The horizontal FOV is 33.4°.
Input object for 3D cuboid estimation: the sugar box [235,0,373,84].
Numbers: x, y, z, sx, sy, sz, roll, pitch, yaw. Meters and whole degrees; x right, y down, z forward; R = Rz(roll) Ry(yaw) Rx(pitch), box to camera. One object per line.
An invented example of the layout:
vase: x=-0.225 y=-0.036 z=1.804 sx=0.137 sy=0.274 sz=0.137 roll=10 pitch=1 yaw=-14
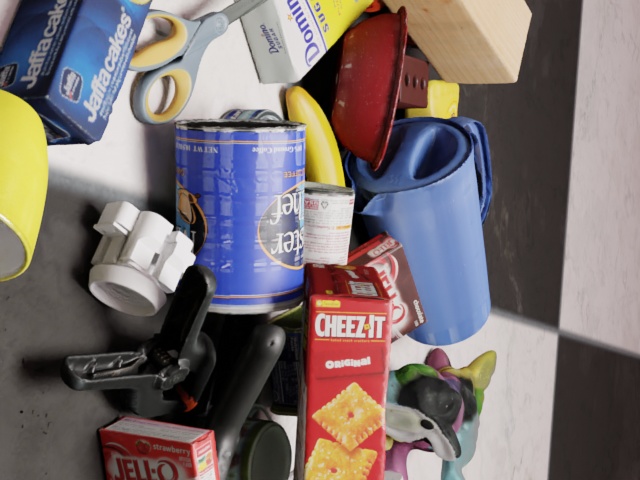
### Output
sugar box: x=-0.010 y=-0.225 z=0.988 sx=0.176 sy=0.048 sz=0.093 roll=-57 pitch=138 yaw=-46

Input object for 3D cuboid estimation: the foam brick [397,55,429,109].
foam brick: x=0.080 y=-0.170 z=1.154 sx=0.078 sy=0.051 sz=0.053 roll=-5 pitch=97 yaw=-62

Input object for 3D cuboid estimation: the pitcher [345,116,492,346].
pitcher: x=0.125 y=-0.009 z=1.164 sx=0.145 sy=0.149 sz=0.243 roll=-89 pitch=166 yaw=-51

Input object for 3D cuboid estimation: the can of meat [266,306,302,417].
can of meat: x=-0.008 y=0.109 z=1.003 sx=0.101 sy=0.058 sz=0.084 roll=-23 pitch=110 yaw=-60

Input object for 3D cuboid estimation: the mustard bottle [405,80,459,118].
mustard bottle: x=0.130 y=-0.089 z=1.246 sx=0.096 sy=0.058 sz=0.191 roll=-11 pitch=102 yaw=-67

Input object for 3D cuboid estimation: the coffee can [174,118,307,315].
coffee can: x=-0.062 y=-0.022 z=0.833 sx=0.102 sy=0.103 sz=0.140 roll=-17 pitch=111 yaw=-60

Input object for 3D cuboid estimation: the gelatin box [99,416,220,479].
gelatin box: x=-0.115 y=0.171 z=0.771 sx=0.030 sy=0.089 sz=0.073 roll=-25 pitch=113 yaw=-56

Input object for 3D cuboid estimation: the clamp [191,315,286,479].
clamp: x=-0.078 y=0.147 z=0.822 sx=0.165 sy=0.036 sz=0.210 roll=162 pitch=-53 yaw=-76

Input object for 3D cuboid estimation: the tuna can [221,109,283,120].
tuna can: x=-0.057 y=-0.071 z=0.922 sx=0.086 sy=0.034 sz=0.086 roll=-8 pitch=99 yaw=-62

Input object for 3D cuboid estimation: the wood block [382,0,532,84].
wood block: x=0.138 y=-0.251 z=1.105 sx=0.205 sy=0.090 sz=0.091 roll=38 pitch=63 yaw=-53

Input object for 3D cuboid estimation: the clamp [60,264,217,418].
clamp: x=-0.108 y=0.080 z=0.771 sx=0.039 sy=0.120 sz=0.171 roll=54 pitch=-3 yaw=21

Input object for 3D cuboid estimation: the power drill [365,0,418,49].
power drill: x=0.092 y=-0.307 z=1.165 sx=0.187 sy=0.057 sz=0.184 roll=30 pitch=69 yaw=-56

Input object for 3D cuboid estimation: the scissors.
scissors: x=-0.088 y=-0.150 z=0.845 sx=0.201 sy=0.016 sz=0.096 roll=-24 pitch=120 yaw=-47

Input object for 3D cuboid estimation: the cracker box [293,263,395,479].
cracker box: x=0.018 y=0.136 z=0.873 sx=0.164 sy=0.072 sz=0.214 roll=-108 pitch=-160 yaw=-82

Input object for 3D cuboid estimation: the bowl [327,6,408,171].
bowl: x=0.042 y=-0.151 z=1.037 sx=0.162 sy=0.055 sz=0.162 roll=-172 pitch=-89 yaw=-85

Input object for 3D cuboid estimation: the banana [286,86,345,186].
banana: x=-0.001 y=-0.050 z=1.025 sx=0.069 sy=0.037 sz=0.198 roll=-21 pitch=110 yaw=-60

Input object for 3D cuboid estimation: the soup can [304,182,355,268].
soup can: x=-0.006 y=0.001 z=0.973 sx=0.068 sy=0.069 sz=0.102 roll=-10 pitch=108 yaw=-61

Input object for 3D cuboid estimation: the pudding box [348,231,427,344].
pudding box: x=0.052 y=0.059 z=1.084 sx=0.090 sy=0.039 sz=0.113 roll=-30 pitch=130 yaw=-11
